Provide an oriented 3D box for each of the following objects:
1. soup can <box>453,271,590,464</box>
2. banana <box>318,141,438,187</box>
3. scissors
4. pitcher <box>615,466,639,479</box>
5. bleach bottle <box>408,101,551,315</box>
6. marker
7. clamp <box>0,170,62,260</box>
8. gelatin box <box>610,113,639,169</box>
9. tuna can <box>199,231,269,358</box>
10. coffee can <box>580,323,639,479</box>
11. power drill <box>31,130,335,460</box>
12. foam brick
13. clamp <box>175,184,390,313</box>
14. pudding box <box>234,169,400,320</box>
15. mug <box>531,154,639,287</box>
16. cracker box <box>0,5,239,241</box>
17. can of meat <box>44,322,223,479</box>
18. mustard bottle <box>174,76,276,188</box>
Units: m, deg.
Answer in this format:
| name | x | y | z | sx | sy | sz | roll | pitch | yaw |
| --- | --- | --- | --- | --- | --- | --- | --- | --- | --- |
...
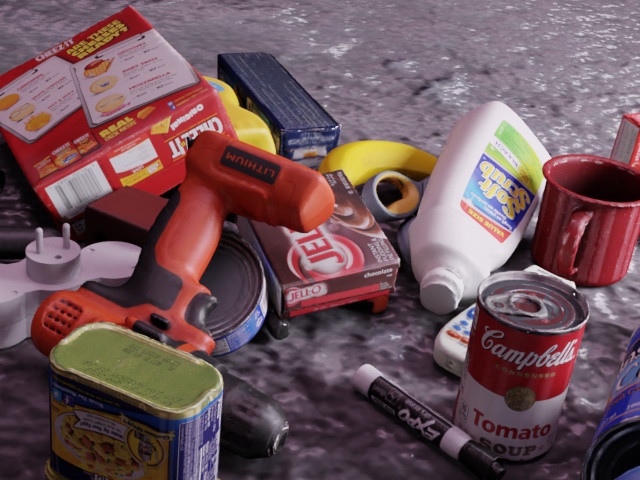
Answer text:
| name | x | y | z | sx | sy | sz | roll | pitch | yaw |
| --- | --- | --- | --- | --- | --- | --- | --- | --- | --- |
| soup can | 0.123 | 0.079 | 0.667 | 0.068 | 0.102 | 0.068 | 5 | 29 | -3 |
| banana | 0.054 | -0.058 | 0.931 | 0.197 | 0.037 | 0.070 | -15 | 67 | -53 |
| scissors | 0.100 | -0.026 | 0.912 | 0.201 | 0.016 | 0.096 | -11 | 75 | -56 |
| pitcher | 0.175 | 0.194 | 0.436 | 0.145 | 0.149 | 0.243 | 3 | 26 | -2 |
| bleach bottle | 0.128 | -0.018 | 0.870 | 0.102 | 0.068 | 0.250 | 49 | 35 | -14 |
| marker | 0.068 | 0.116 | 0.676 | 0.020 | 0.020 | 0.121 | -20 | 38 | -39 |
| clamp | -0.292 | -0.009 | 0.807 | 0.171 | 0.039 | 0.120 | -11 | 31 | -28 |
| gelatin box | 0.308 | -0.076 | 0.998 | 0.073 | 0.089 | 0.030 | -9 | 35 | -25 |
| tuna can | -0.078 | 0.037 | 0.734 | 0.086 | 0.034 | 0.086 | -3 | 60 | 5 |
| coffee can | 0.220 | 0.110 | 0.631 | 0.103 | 0.103 | 0.140 | 18 | 31 | 19 |
| power drill | -0.067 | 0.030 | 0.681 | 0.185 | 0.057 | 0.187 | 24 | 66 | 19 |
| foam brick | -0.134 | 0.000 | 0.810 | 0.078 | 0.053 | 0.051 | 20 | 31 | 23 |
| clamp | 0.001 | -0.010 | 0.872 | 0.164 | 0.036 | 0.210 | -13 | 36 | -38 |
| pudding box | -0.005 | 0.001 | 0.782 | 0.090 | 0.039 | 0.113 | -11 | 42 | -19 |
| mug | 0.216 | -0.010 | 0.868 | 0.093 | 0.081 | 0.117 | 17 | 31 | 18 |
| cracker box | -0.186 | -0.105 | 0.918 | 0.164 | 0.072 | 0.214 | -31 | 39 | -11 |
| can of meat | -0.104 | 0.103 | 0.598 | 0.102 | 0.084 | 0.057 | 18 | 31 | 21 |
| mustard bottle | -0.118 | -0.109 | 0.997 | 0.096 | 0.058 | 0.192 | -28 | 37 | -9 |
